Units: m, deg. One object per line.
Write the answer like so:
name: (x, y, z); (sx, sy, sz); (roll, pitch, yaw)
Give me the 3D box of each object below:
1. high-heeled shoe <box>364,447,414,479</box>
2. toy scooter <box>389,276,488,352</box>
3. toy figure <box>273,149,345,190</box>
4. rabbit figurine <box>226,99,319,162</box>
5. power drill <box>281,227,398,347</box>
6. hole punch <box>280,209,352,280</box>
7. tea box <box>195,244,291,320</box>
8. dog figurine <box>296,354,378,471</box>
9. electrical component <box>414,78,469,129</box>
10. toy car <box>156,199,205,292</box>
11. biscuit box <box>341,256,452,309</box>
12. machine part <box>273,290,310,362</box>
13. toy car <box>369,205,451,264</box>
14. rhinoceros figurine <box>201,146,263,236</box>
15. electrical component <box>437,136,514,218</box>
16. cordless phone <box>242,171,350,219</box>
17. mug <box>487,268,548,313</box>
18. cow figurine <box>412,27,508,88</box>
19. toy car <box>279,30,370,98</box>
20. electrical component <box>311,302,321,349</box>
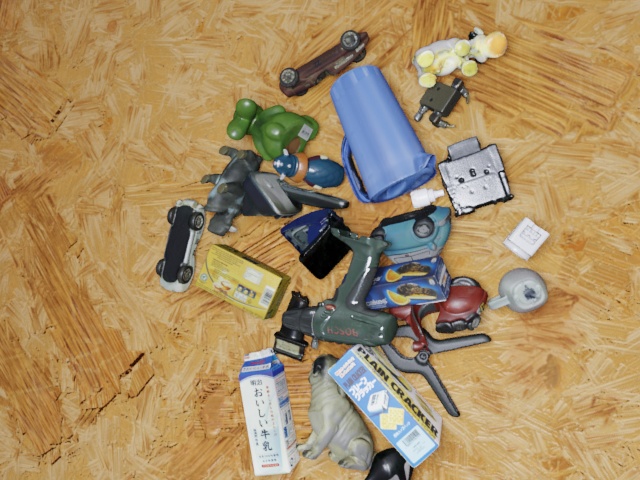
high-heeled shoe: (0.138, 0.492, 1.002); (0.145, 0.086, 0.248); (-30, 119, -15)
toy scooter: (0.215, 0.140, 0.975); (0.184, 0.135, 0.075); (-11, 130, 18)
toy figure: (-0.026, -0.135, 1.043); (0.058, 0.154, 0.064); (-29, 59, 55)
rabbit figurine: (-0.118, -0.220, 1.078); (0.170, 0.159, 0.121); (31, 107, 29)
power drill: (0.037, 0.084, 0.961); (0.232, 0.086, 0.207); (12, 85, 34)
hole punch: (-0.002, -0.003, 1.041); (0.116, 0.142, 0.092); (-43, 52, -3)
tea box: (-0.158, 0.084, 1.106); (0.170, 0.068, 0.098); (27, 95, 15)
dog figurine: (0.049, 0.329, 1.036); (0.172, 0.121, 0.190); (21, 74, -17)
electrical component: (0.236, -0.260, 1.027); (0.078, 0.045, 0.102); (31, 94, 42)
toy car: (-0.298, 0.011, 1.155); (0.074, 0.056, 0.201); (13, 90, 21)
biscuit box: (0.134, 0.085, 0.992); (0.203, 0.063, 0.059); (-14, 120, 32)
machine part: (-0.053, 0.173, 1.092); (0.084, 0.039, 0.138); (12, 93, 23)
toy car: (0.175, 0.002, 1.005); (0.162, 0.109, 0.102); (-16, 102, 23)
rhinoceros figurine: (-0.184, -0.101, 1.105); (0.073, 0.112, 0.190); (17, 80, 32)
electrical component: (0.284, -0.120, 1.000); (0.115, 0.058, 0.134); (-20, 83, 12)
cordless phone: (-0.045, -0.077, 1.039); (0.184, 0.146, 0.088); (11, 99, 18)
mug: (0.349, 0.093, 0.949); (0.110, 0.107, 0.081); (-20, 82, 12)
cow figurine: (0.259, -0.348, 1.005); (0.167, 0.098, 0.068); (-14, 121, 10)
toy car: (0.011, -0.344, 1.066); (0.202, 0.089, 0.053); (-26, 82, 11)
electrical component: (0.010, 0.171, 1.068); (0.063, 0.021, 0.094); (11, 87, -20)
